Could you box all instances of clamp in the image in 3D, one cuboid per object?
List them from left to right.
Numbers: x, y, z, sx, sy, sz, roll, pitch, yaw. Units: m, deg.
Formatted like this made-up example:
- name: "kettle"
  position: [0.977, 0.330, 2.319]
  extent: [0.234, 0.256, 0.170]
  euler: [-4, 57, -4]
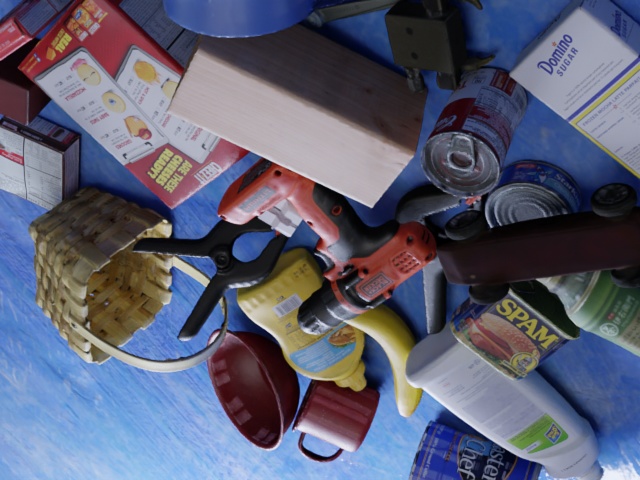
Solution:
- name: "clamp"
  position: [-0.105, 0.033, 1.152]
  extent: [0.171, 0.039, 0.120]
  euler: [-18, 95, 4]
- name: "clamp"
  position: [0.095, -0.001, 1.079]
  extent: [0.164, 0.036, 0.210]
  euler: [30, 137, -1]

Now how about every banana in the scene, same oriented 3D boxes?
- name: "banana"
  position: [0.077, 0.125, 1.204]
  extent: [0.070, 0.037, 0.197]
  euler: [-26, 123, 17]

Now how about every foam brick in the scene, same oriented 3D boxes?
- name: "foam brick"
  position: [-0.307, -0.167, 1.112]
  extent: [0.053, 0.078, 0.051]
  euler: [25, 137, 5]

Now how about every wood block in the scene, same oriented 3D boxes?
- name: "wood block"
  position: [-0.018, -0.126, 0.953]
  extent: [0.206, 0.090, 0.091]
  euler: [24, 140, -11]

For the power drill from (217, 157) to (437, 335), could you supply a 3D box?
- name: "power drill"
  position: [-0.007, 0.001, 1.050]
  extent: [0.187, 0.057, 0.185]
  euler: [39, 125, -19]

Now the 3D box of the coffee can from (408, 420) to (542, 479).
- name: "coffee can"
  position: [0.182, 0.285, 1.263]
  extent: [0.140, 0.102, 0.103]
  euler: [17, 137, 14]

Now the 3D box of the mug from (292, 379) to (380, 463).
- name: "mug"
  position: [0.016, 0.215, 1.287]
  extent: [0.081, 0.093, 0.117]
  euler: [24, 94, -1]

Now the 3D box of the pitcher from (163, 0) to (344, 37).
- name: "pitcher"
  position: [-0.056, -0.289, 0.820]
  extent: [0.145, 0.149, 0.243]
  euler: [50, 152, 41]

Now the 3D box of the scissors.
- name: "scissors"
  position: [-0.009, -0.186, 0.972]
  extent: [0.202, 0.016, 0.096]
  euler: [8, 136, 21]

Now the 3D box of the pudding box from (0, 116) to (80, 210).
- name: "pudding box"
  position: [-0.324, -0.089, 1.229]
  extent: [0.090, 0.039, 0.114]
  euler: [23, 140, 6]

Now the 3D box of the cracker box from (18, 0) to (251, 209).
- name: "cracker box"
  position: [-0.169, -0.151, 1.056]
  extent: [0.213, 0.072, 0.164]
  euler: [43, 138, -16]

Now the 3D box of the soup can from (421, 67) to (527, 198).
- name: "soup can"
  position: [0.134, -0.094, 0.916]
  extent: [0.068, 0.102, 0.068]
  euler: [16, 137, 15]

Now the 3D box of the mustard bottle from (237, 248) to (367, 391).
- name: "mustard bottle"
  position: [-0.004, 0.103, 1.214]
  extent: [0.096, 0.058, 0.191]
  euler: [-32, 115, 11]

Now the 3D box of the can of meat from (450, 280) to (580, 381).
- name: "can of meat"
  position: [0.195, 0.083, 1.074]
  extent: [0.102, 0.057, 0.084]
  euler: [38, 121, -9]

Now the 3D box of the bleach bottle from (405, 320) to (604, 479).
- name: "bleach bottle"
  position: [0.215, 0.191, 1.175]
  extent: [0.250, 0.068, 0.103]
  euler: [42, 118, -16]

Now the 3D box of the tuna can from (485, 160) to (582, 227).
- name: "tuna can"
  position: [0.198, -0.031, 0.994]
  extent: [0.086, 0.033, 0.086]
  euler: [16, 137, 15]

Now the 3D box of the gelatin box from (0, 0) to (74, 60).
- name: "gelatin box"
  position: [-0.288, -0.216, 1.044]
  extent: [0.073, 0.089, 0.030]
  euler: [-18, 120, 40]

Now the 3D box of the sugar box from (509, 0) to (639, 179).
- name: "sugar box"
  position: [0.253, -0.117, 0.870]
  extent: [0.176, 0.048, 0.093]
  euler: [40, 138, -6]

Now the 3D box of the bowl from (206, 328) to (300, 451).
- name: "bowl"
  position: [-0.073, 0.173, 1.305]
  extent: [0.162, 0.055, 0.162]
  euler: [34, 136, 41]
